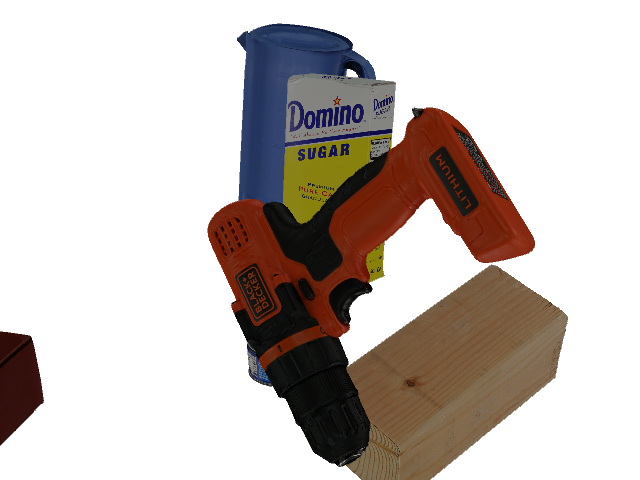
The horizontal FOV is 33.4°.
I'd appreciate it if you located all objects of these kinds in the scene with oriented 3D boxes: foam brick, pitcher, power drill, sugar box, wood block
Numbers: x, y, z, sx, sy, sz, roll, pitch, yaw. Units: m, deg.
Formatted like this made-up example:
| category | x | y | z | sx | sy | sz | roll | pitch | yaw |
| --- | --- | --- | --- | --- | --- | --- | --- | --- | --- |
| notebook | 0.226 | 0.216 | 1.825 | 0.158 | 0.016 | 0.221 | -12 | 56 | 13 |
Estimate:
| category | x | y | z | sx | sy | sz | roll | pitch | yaw |
| --- | --- | --- | --- | --- | --- | --- | --- | --- | --- |
| foam brick | -0.222 | 0.098 | 0.680 | 0.053 | 0.051 | 0.078 | 6 | 29 | 22 |
| pitcher | -0.030 | -0.143 | 1.348 | 0.144 | 0.243 | 0.149 | -3 | 26 | -23 |
| power drill | 0.033 | 0.022 | 0.658 | 0.188 | 0.184 | 0.057 | -33 | -17 | 18 |
| sugar box | 0.013 | -0.055 | 0.942 | 0.093 | 0.176 | 0.048 | 11 | 18 | 35 |
| wood block | 0.108 | 0.120 | 0.920 | 0.205 | 0.090 | 0.091 | -32 | 51 | -28 |

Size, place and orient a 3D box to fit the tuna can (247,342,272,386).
| category | x | y | z | sx | sy | sz | roll | pitch | yaw |
| --- | --- | --- | --- | --- | --- | --- | --- | --- | --- |
| tuna can | -0.030 | 0.113 | 1.064 | 0.086 | 0.034 | 0.086 | -3 | 19 | 1 |
